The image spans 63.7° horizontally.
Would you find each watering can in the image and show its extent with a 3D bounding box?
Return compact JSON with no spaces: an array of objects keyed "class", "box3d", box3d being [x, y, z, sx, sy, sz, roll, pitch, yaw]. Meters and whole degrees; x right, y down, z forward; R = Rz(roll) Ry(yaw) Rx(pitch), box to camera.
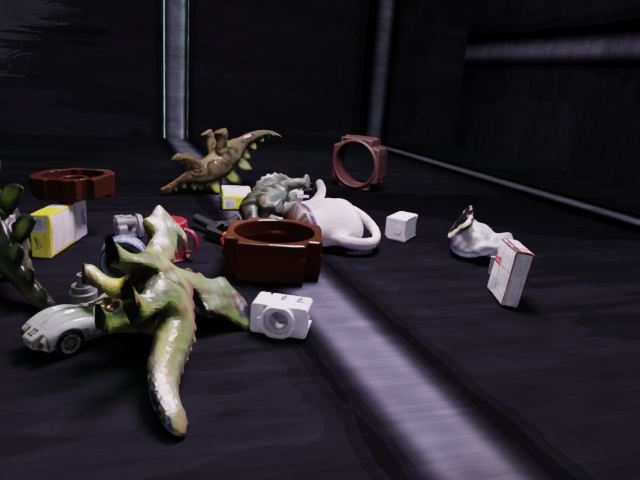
[{"class":"watering can","box3d":[0.004,-0.066,1.313,0.225,0.102,0.353,-5,32,-31]}]

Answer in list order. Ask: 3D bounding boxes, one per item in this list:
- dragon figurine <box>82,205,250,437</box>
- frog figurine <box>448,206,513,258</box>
[{"class":"dragon figurine","box3d":[-0.196,0.091,0.754,0.242,0.120,0.417,7,37,-48]},{"class":"frog figurine","box3d":[0.398,0.010,1.257,0.159,0.122,0.138,41,9,-1]}]
